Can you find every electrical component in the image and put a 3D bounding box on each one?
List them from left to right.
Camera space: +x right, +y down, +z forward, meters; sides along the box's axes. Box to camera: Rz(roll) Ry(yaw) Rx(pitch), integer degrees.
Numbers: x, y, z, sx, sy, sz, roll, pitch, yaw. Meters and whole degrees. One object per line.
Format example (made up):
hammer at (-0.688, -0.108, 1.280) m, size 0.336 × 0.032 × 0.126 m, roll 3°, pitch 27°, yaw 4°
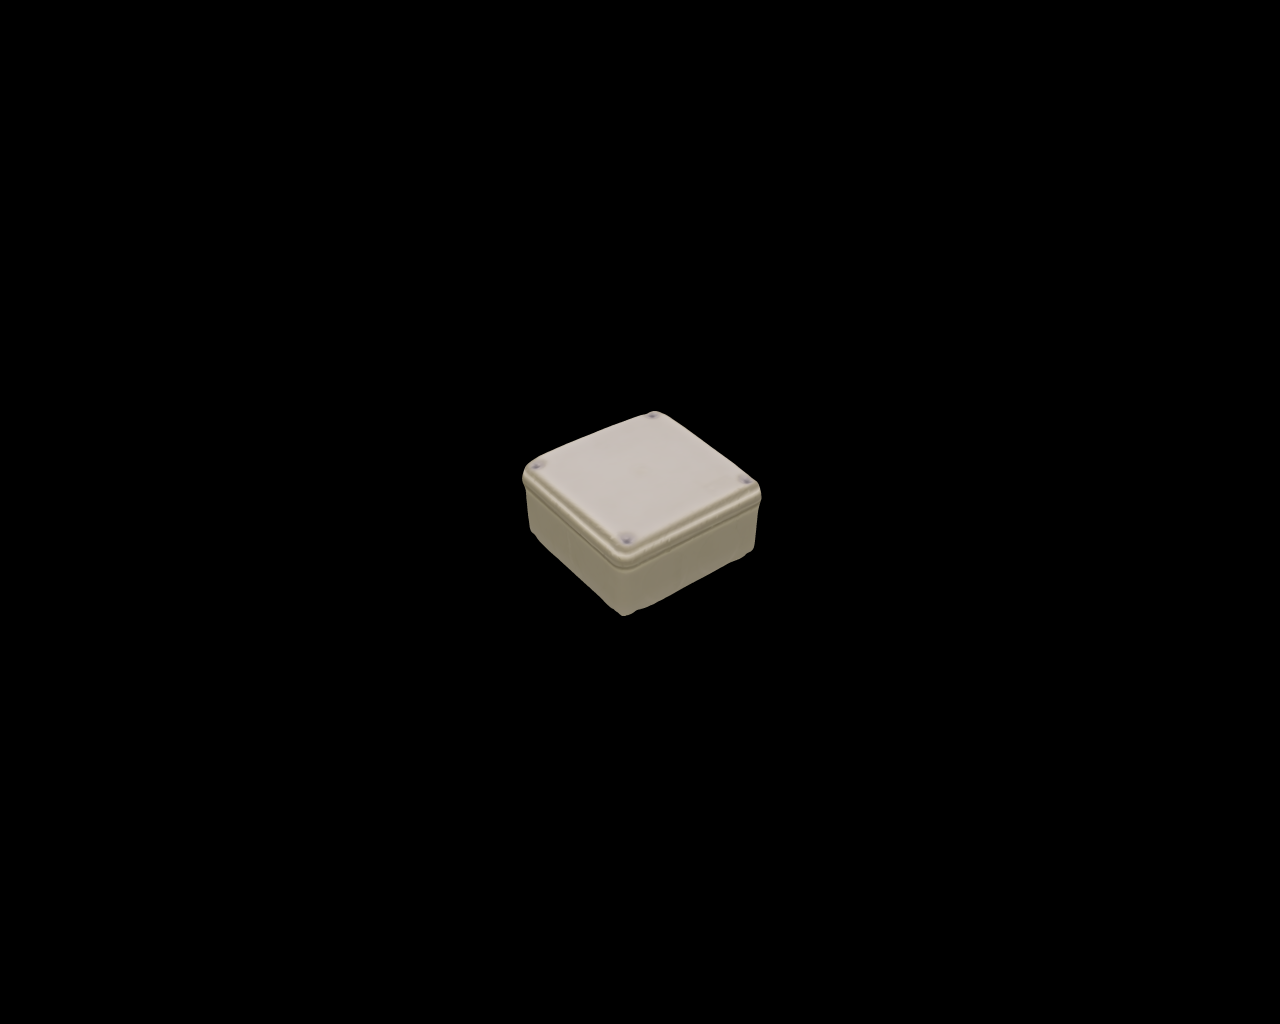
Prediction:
electrical component at (0.001, -0.003, 0.650) m, size 0.109 × 0.056 × 0.109 m, roll -25°, pitch 45°, yaw -28°
